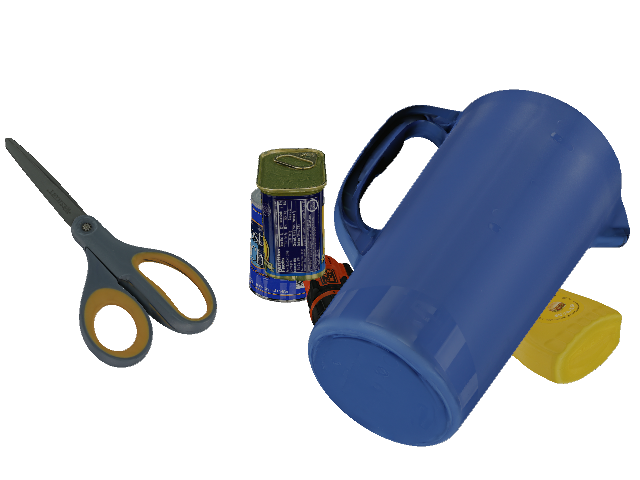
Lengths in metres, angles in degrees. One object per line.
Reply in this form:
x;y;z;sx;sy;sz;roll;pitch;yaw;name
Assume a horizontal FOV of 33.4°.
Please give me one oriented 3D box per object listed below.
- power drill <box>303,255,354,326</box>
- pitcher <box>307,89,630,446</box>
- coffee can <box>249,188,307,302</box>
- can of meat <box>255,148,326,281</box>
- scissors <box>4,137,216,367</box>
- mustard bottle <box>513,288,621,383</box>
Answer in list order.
0.079;0.064;1.158;0.187;0.057;0.184;-4;28;-8;power drill
0.087;0.011;0.717;0.149;0.145;0.242;-2;37;44;pitcher
-0.049;0.002;1.505;0.103;0.140;0.103;3;24;-1;coffee can
-0.023;-0.023;0.906;0.057;0.084;0.102;-2;23;-1;can of meat
-0.162;0.011;0.707;0.202;0.096;0.016;32;-31;12;scissors
0.176;0.062;0.998;0.096;0.058;0.192;-27;37;-32;mustard bottle
